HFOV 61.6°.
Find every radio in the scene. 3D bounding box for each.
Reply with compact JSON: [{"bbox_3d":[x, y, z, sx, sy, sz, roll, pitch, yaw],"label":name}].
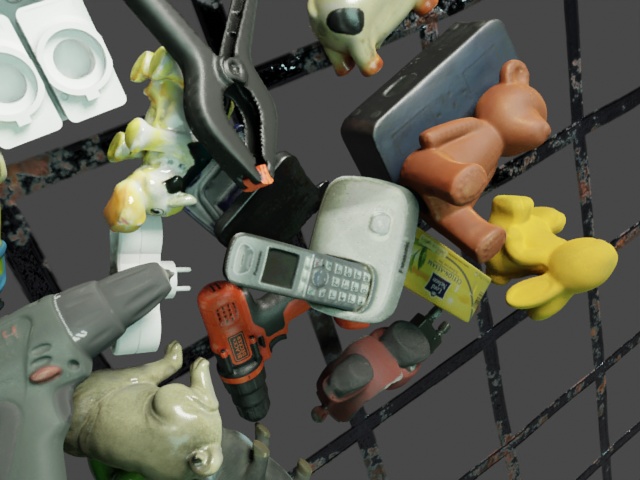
[{"bbox_3d":[0.141,-0.149,0.640,0.229,0.073,0.131,-44,121,-13],"label":"radio"}]

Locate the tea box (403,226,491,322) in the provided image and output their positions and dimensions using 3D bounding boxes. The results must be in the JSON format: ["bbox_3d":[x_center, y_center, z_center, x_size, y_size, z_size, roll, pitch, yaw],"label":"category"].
[{"bbox_3d":[0.121,0.031,0.669,0.169,0.098,0.068,29,89,-32],"label":"tea box"}]

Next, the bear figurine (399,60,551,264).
[{"bbox_3d":[0.185,-0.090,0.565,0.196,0.132,0.120,-36,127,-9],"label":"bear figurine"}]

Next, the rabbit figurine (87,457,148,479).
[{"bbox_3d":[-0.242,0.279,0.545,0.170,0.121,0.159,29,86,-53],"label":"rabbit figurine"}]

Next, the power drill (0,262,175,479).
[{"bbox_3d":[-0.198,0.142,0.415,0.232,0.086,0.207,-21,78,-13],"label":"power drill"}]

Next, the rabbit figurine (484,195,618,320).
[{"bbox_3d":[0.307,0.025,0.732,0.121,0.173,0.162,29,85,-38],"label":"rabbit figurine"}]

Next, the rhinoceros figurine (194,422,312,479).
[{"bbox_3d":[-0.091,0.271,0.614,0.190,0.073,0.112,36,91,-13],"label":"rhinoceros figurine"}]

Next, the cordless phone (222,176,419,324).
[{"bbox_3d":[-0.001,-0.002,0.533,0.184,0.089,0.146,16,87,-28],"label":"cordless phone"}]

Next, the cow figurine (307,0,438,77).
[{"bbox_3d":[0.062,-0.277,0.548,0.195,0.086,0.127,-50,129,-7],"label":"cow figurine"}]

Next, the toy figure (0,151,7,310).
[{"bbox_3d":[-0.290,-0.002,0.418,0.082,0.089,0.180,5,106,-24],"label":"toy figure"}]

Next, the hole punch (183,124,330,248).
[{"bbox_3d":[-0.072,-0.041,0.551,0.142,0.092,0.115,-52,149,-9],"label":"hole punch"}]

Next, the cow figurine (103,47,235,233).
[{"bbox_3d":[-0.135,-0.080,0.487,0.098,0.068,0.167,19,80,-40],"label":"cow figurine"}]

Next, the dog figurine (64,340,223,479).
[{"bbox_3d":[-0.201,0.170,0.485,0.190,0.172,0.121,1,94,-38],"label":"dog figurine"}]

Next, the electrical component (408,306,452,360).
[{"bbox_3d":[0.145,0.139,0.762,0.094,0.021,0.063,-43,122,-13],"label":"electrical component"}]

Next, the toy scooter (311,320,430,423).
[{"bbox_3d":[0.053,0.174,0.677,0.184,0.075,0.135,-14,146,-48],"label":"toy scooter"}]
